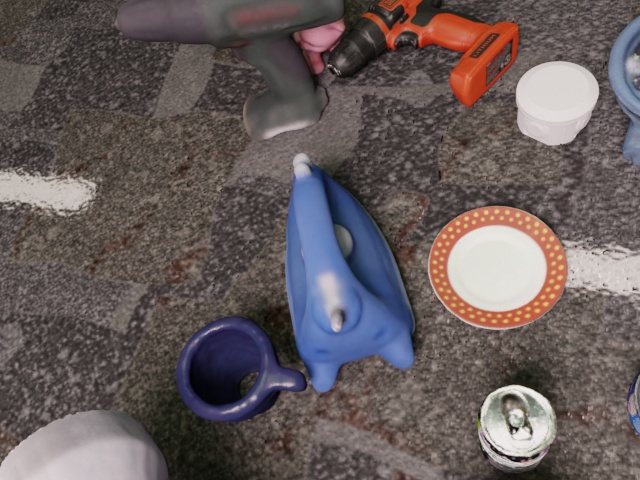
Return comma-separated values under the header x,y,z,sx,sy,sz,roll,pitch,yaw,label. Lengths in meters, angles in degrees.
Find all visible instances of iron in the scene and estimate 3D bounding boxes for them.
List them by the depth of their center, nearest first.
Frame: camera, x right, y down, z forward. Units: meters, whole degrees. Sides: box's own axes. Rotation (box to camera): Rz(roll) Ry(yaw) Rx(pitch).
x,y,z,sx,sy,sz,roll,pitch,yaw,label
0.005,0.002,0.550,0.118,0.142,0.258,-18,60,5,iron

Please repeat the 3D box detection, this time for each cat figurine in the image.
x,y,z,sx,sy,sz,roll,pitch,yaw,label
-0.006,-0.274,0.709,0.067,0.118,0.127,-21,60,4,cat figurine

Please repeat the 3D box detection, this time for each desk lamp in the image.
x,y,z,sx,sy,sz,roll,pitch,yaw,label
-0.114,0.237,0.418,0.202,0.214,0.118,36,77,28,desk lamp

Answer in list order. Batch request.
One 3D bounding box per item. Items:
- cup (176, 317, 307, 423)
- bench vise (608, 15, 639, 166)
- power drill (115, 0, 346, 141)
x,y,z,sx,sy,sz,roll,pitch,yaw,label
-0.059,0.129,0.528,0.117,0.095,0.092,5,65,17,cup
0.330,-0.202,0.524,0.121,0.220,0.207,0,63,15,bench vise
-0.076,-0.208,0.641,0.229,0.209,0.075,-17,60,6,power drill
